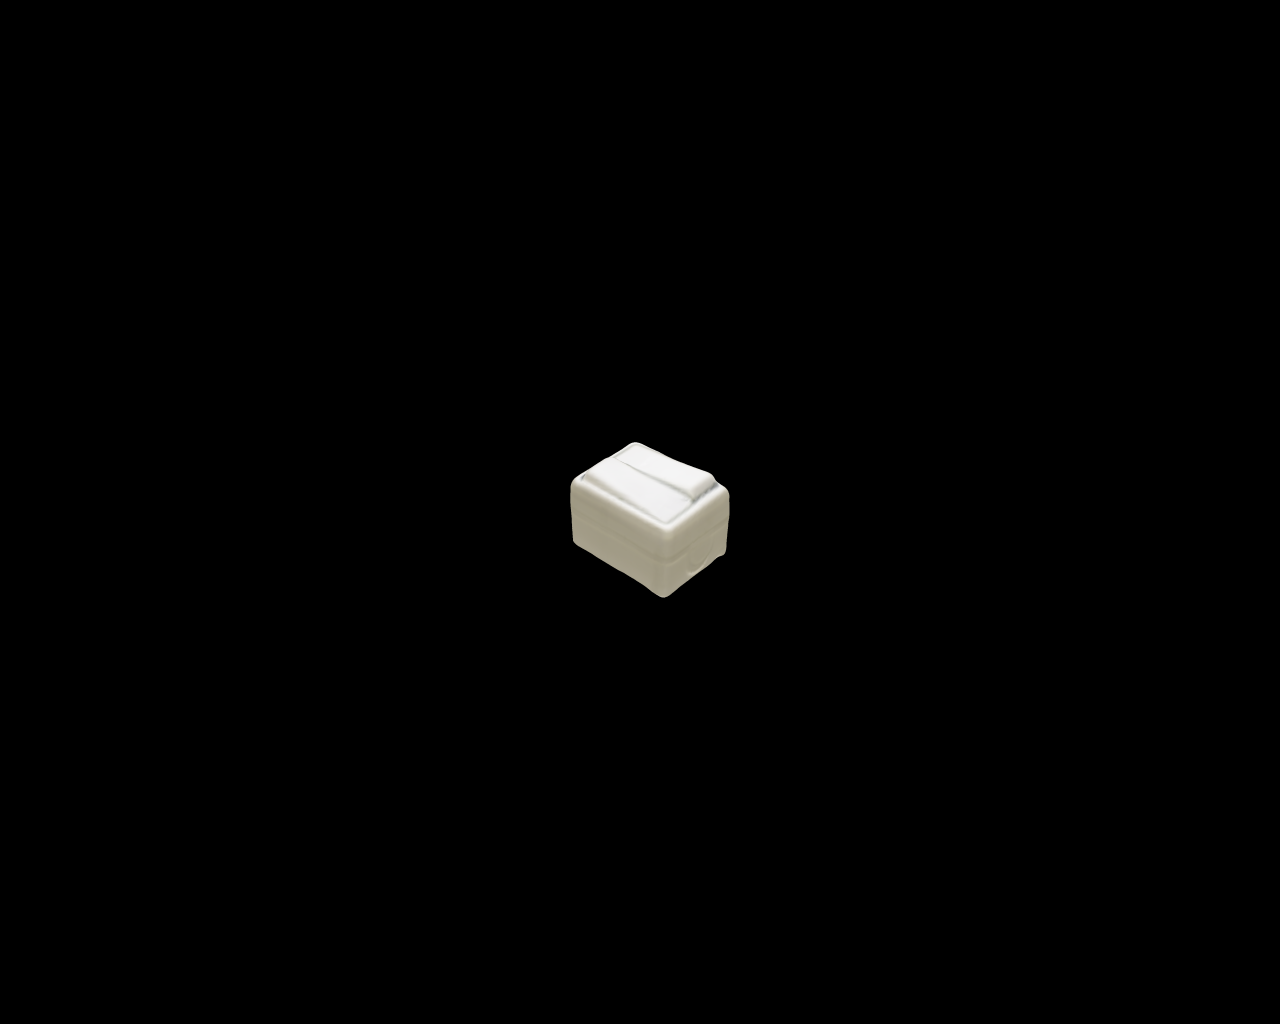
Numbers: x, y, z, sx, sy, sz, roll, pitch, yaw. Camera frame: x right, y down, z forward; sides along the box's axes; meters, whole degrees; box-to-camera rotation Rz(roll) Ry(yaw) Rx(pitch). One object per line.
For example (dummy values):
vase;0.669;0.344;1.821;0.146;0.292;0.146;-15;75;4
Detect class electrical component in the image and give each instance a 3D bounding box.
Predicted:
electrical component;0.001;-0.003;0.650;0.096;0.061;0.062;30;46;33
